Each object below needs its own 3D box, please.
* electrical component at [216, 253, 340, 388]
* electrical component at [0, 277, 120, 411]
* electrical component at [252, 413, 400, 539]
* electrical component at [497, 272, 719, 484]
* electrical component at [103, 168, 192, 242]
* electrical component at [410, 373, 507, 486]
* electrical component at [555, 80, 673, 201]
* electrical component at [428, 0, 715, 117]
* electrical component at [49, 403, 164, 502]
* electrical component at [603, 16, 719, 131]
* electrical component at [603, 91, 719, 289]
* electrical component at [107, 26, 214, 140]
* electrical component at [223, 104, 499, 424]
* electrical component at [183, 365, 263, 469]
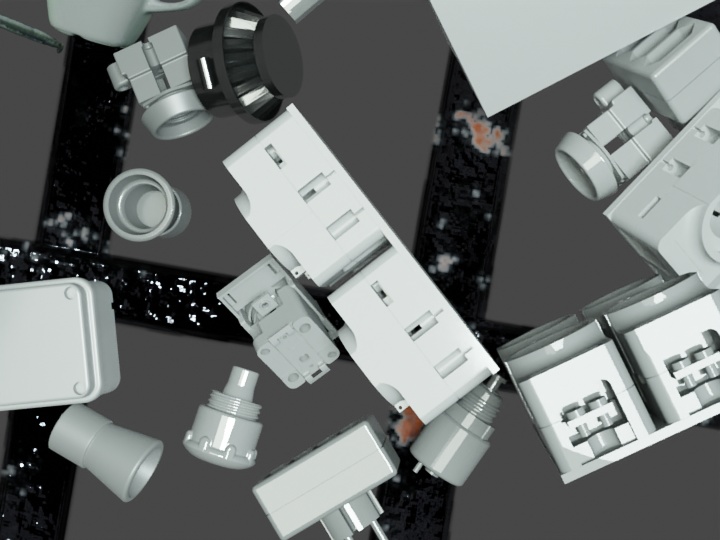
[{"bbox_3d":[-0.046,0.034,0.662,0.042,0.063,0.081,-37,128,3],"label":"electrical component"},{"bbox_3d":[-0.217,0.048,0.686,0.113,0.057,0.078,-6,89,5],"label":"electrical component"},{"bbox_3d":[-0.010,0.144,0.672,0.083,0.047,0.075,-31,87,3],"label":"electrical component"},{"bbox_3d":[0.138,0.051,0.592,0.105,0.186,0.060,-26,87,4],"label":"electrical component"},{"bbox_3d":[-0.130,-0.038,0.676,0.044,0.065,0.044,0,89,5],"label":"electrical component"},{"bbox_3d":[0.065,0.098,0.671,0.040,0.040,0.078,35,92,4],"label":"electrical component"},{"bbox_3d":[0.155,-0.075,0.664,0.055,0.048,0.066,-38,86,-4],"label":"electrical component"},{"bbox_3d":[0.120,-0.172,0.644,0.150,0.061,0.089,-27,115,9],"label":"electrical component"},{"bbox_3d":[-0.165,0.114,0.689,0.065,0.044,0.044,28,91,9],"label":"electrical component"},{"bbox_3d":[0.198,-0.111,0.655,0.047,0.065,0.076,-41,115,3],"label":"electrical component"},{"bbox_3d":[0.249,-0.059,0.623,0.186,0.060,0.105,-47,121,3],"label":"electrical component"},{"bbox_3d":[-0.122,-0.117,0.687,0.066,0.048,0.055,-24,80,4],"label":"electrical component"},{"bbox_3d":[0.000,0.000,0.645,0.060,0.105,0.186,-38,86,3],"label":"electrical component"},{"bbox_3d":[-0.082,0.092,0.682,0.048,0.048,0.062,17,84,5],"label":"electrical component"}]
